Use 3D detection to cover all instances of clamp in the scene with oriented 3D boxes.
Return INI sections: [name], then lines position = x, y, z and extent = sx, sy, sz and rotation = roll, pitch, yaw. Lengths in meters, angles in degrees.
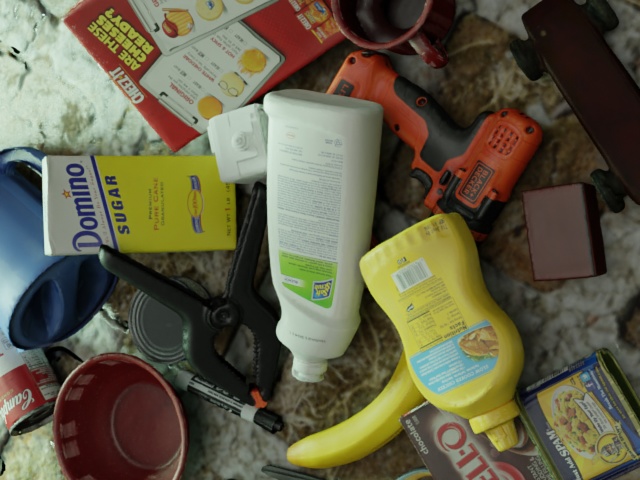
[clamp]
position = -0.085, 0.057, 0.991
extent = 0.164, 0.036, 0.210
rotation = -29, 107, -2

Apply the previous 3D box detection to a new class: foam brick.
[foam brick]
position = 0.202, -0.006, 0.881
extent = 0.051, 0.052, 0.078
rotation = -9, 86, 25

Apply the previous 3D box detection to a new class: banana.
[banana]
position = 0.049, 0.151, 0.966
extent = 0.070, 0.037, 0.198
rotation = 47, 109, 28

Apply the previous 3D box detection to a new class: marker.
[marker]
position = -0.087, 0.158, 1.038
extent = 0.121, 0.020, 0.020
rotation = 22, 100, 23

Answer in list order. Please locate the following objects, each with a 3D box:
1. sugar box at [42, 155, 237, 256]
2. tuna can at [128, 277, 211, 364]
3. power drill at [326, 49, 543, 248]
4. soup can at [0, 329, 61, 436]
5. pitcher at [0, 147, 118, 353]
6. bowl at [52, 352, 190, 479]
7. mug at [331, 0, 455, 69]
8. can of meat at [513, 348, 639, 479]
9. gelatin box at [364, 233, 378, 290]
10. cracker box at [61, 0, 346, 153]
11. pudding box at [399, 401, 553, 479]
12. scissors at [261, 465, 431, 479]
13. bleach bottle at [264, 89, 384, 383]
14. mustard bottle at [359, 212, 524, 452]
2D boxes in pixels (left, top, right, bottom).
[sugar box]
position = -0.168, -0.033, 1.001
extent = 0.048, 0.176, 0.093
rotation = 177, 90, -69
[tuna can]
position = -0.146, 0.079, 1.056
extent = 0.086, 0.033, 0.086
rotation = 0, 91, 25
[power drill]
position = 0.078, -0.066, 0.938
extent = 0.188, 0.057, 0.184
rotation = 36, 107, 18
[soup can]
position = -0.316, 0.144, 1.119
extent = 0.069, 0.068, 0.102
rotation = -38, 75, 21
[pitcher]
position = -0.325, -0.018, 1.090
extent = 0.149, 0.145, 0.243
rotation = -42, 67, -18
[bowl]
position = -0.187, 0.190, 1.065
extent = 0.162, 0.055, 0.162
rotation = 0, 91, 25
[mug]
position = 0.074, -0.196, 0.922
extent = 0.093, 0.081, 0.117
rotation = -41, 74, 20
[can of meat]
position = 0.219, 0.150, 0.873
extent = 0.084, 0.057, 0.102
rotation = -32, 77, 20
[gelatin box]
position = 0.013, 0.020, 0.983
extent = 0.089, 0.030, 0.073
rotation = -35, 75, 22
[cracker box]
position = -0.098, -0.206, 0.974
extent = 0.214, 0.072, 0.164
rotation = -30, 112, 23
[pudding box]
position = 0.134, 0.177, 0.908
extent = 0.090, 0.039, 0.113
rotation = -32, 79, 3
[scissors]
position = 0.044, 0.224, 0.978
extent = 0.202, 0.016, 0.096
rotation = 29, 101, 22
[bleach bottle]
position = -0.006, 0.001, 0.929
extent = 0.103, 0.068, 0.251
rotation = 14, 108, 27
[mustard bottle]
position = 0.111, 0.080, 0.868
extent = 0.096, 0.058, 0.192
rotation = -31, 78, 28
